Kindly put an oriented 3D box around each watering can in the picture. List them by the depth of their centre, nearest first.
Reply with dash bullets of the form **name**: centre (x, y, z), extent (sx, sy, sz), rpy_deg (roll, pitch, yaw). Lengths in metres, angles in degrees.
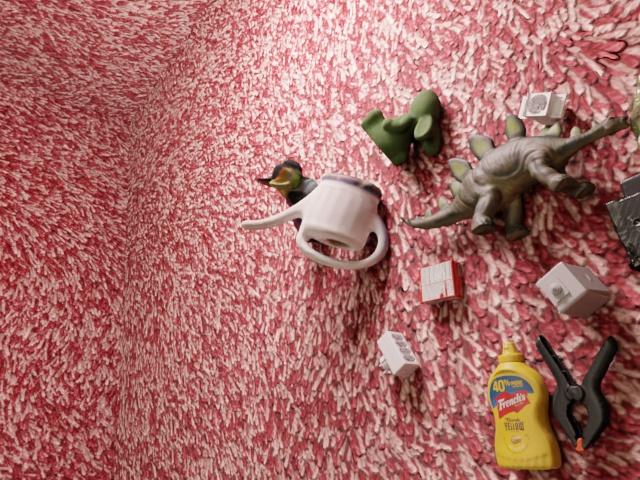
- **watering can**: centre (0.004, -0.061, 1.214), extent (0.348, 0.102, 0.227), rpy_deg (19, 73, 12)

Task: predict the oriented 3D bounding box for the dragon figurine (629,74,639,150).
- **dragon figurine**: centre (0.510, -0.187, 0.678), extent (0.239, 0.122, 0.417), rpy_deg (105, 174, -71)
